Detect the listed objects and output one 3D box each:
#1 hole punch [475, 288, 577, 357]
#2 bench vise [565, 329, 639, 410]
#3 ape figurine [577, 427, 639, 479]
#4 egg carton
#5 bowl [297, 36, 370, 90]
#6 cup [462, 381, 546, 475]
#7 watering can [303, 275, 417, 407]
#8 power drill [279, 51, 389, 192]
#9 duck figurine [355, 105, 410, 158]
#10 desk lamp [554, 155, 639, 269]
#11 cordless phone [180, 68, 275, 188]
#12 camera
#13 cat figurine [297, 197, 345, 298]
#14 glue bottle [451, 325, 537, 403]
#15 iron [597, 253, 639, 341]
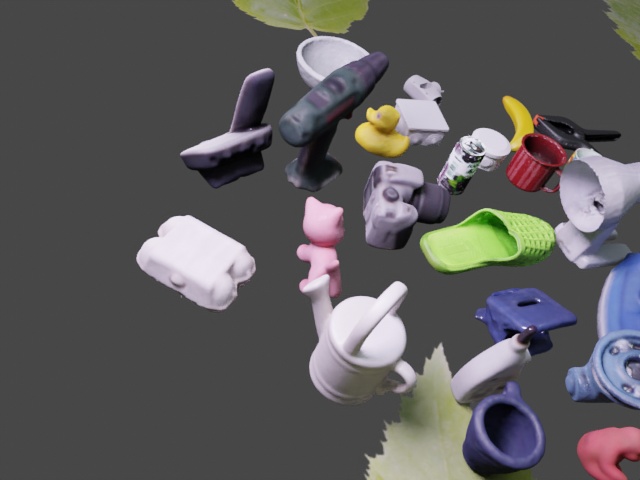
[{"bbox_3d":[0.307,0.113,0.860,0.109,0.091,0.101,-8,54,-23],"label":"hole punch"},{"bbox_3d":[0.476,0.162,0.785,0.208,0.220,0.121,-5,53,-21],"label":"bench vise"},{"bbox_3d":[0.390,0.276,0.749,0.076,0.092,0.078,43,52,19],"label":"ape figurine"},{"bbox_3d":[-0.170,0.033,0.792,0.150,0.069,0.107,28,49,7],"label":"egg carton"},{"bbox_3d":[0.028,-0.334,1.157,0.167,0.075,0.167,9,49,-10],"label":"bowl"},{"bbox_3d":[0.221,0.243,0.722,0.091,0.095,0.118,22,48,2],"label":"cup"},{"bbox_3d":[0.048,0.116,0.707,0.173,0.194,0.101,24,48,3],"label":"watering can"},{"bbox_3d":[0.015,-0.189,0.942,0.075,0.208,0.230,37,51,15],"label":"power drill"},{"bbox_3d":[0.125,-0.210,1.076,0.104,0.086,0.077,26,49,5],"label":"duck figurine"},{"bbox_3d":[0.488,-0.053,0.973,0.204,0.213,0.117,-4,53,-20],"label":"desk lamp"},{"bbox_3d":[-0.140,-0.186,0.906,0.094,0.185,0.148,42,52,18],"label":"cordless phone"},{"bbox_3d":[0.148,-0.062,0.950,0.137,0.101,0.143,10,49,-9],"label":"camera"},{"bbox_3d":[0.008,0.003,0.840,0.067,0.118,0.127,1,51,-16],"label":"cat figurine"},{"bbox_3d":[0.236,0.159,0.745,0.078,0.173,0.037,-3,52,-19],"label":"glue bottle"},{"bbox_3d":[0.530,0.101,0.906,0.118,0.141,0.259,32,49,10],"label":"iron"}]
